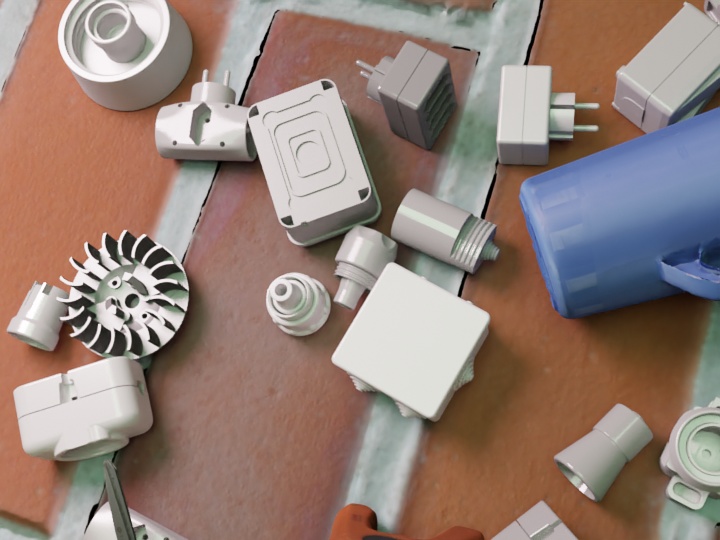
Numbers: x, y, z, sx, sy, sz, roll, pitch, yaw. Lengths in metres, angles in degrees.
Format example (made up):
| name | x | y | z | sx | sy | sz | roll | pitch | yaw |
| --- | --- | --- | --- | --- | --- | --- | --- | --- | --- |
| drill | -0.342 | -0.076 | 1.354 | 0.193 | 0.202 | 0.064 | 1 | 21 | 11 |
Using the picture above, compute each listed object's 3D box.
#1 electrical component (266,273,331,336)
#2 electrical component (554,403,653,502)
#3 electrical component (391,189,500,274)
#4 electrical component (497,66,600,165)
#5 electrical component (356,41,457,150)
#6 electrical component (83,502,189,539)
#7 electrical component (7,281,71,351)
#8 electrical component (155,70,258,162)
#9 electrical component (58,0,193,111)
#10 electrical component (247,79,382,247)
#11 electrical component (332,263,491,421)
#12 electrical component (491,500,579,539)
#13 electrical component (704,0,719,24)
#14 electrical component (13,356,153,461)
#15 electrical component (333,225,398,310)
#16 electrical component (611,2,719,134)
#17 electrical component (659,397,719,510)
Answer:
| name | x | y | z | sx | sy | sz | roll | pitch | yaw |
| --- | --- | --- | --- | --- | --- | --- | --- | --- | --- |
| electrical component | -0.052 | 0.023 | 0.826 | 0.048 | 0.062 | 0.048 | -3 | 75 | 12 |
| electrical component | 0.177 | 0.128 | 0.770 | 0.065 | 0.044 | 0.044 | -43 | 72 | -9 |
| electrical component | 0.070 | -0.028 | 0.830 | 0.081 | 0.043 | 0.043 | 25 | 80 | 15 |
| electrical component | 0.148 | -0.120 | 0.841 | 0.077 | 0.047 | 0.065 | 3 | 75 | 11 |
| electrical component | 0.030 | -0.144 | 0.849 | 0.076 | 0.083 | 0.047 | 29 | 81 | 16 |
| electrical component | -0.171 | 0.224 | 0.800 | 0.077 | 0.043 | 0.079 | 24 | 80 | 15 |
| electrical component | -0.258 | 0.037 | 0.871 | 0.040 | 0.040 | 0.046 | 16 | 72 | 14 |
| electrical component | -0.123 | -0.130 | 0.892 | 0.077 | 0.043 | 0.079 | 3 | 75 | 11 |
| electrical component | -0.204 | -0.197 | 0.916 | 0.108 | 0.060 | 0.108 | -3 | 74 | 9 |
| electrical component | -0.036 | -0.083 | 0.857 | 0.078 | 0.057 | 0.113 | -20 | 72 | 4 |
| electrical component | 0.041 | 0.056 | 0.809 | 0.100 | 0.048 | 0.099 | 28 | 81 | 16 |
| electrical component | 0.127 | 0.206 | 0.725 | 0.059 | 0.095 | 0.053 | -37 | 104 | -2 |
| electrical component | 0.312 | -0.191 | 0.829 | 0.057 | 0.058 | 0.078 | -29 | 72 | 4 |
| electrical component | -0.213 | 0.111 | 0.834 | 0.095 | 0.053 | 0.059 | -18 | 72 | 4 |
| electrical component | 0.000 | 0.000 | 0.835 | 0.043 | 0.043 | 0.062 | 22 | 80 | 15 |
| electrical component | 0.249 | -0.152 | 0.825 | 0.096 | 0.061 | 0.061 | -45 | 72 | -5 |
| electrical component | 0.243 | 0.127 | 0.750 | 0.058 | 0.057 | 0.078 | 27 | 80 | 16 |
